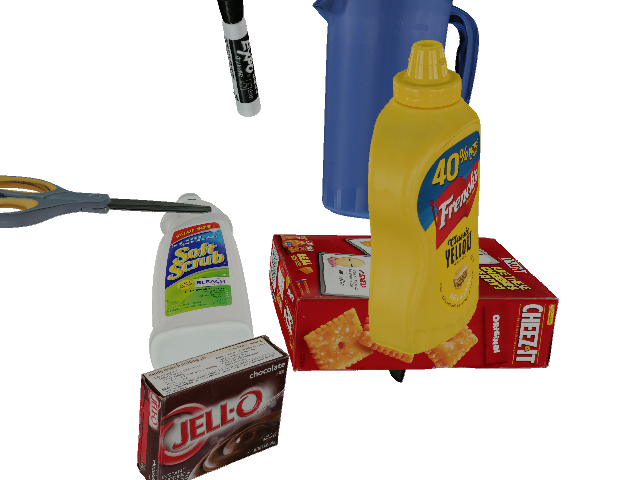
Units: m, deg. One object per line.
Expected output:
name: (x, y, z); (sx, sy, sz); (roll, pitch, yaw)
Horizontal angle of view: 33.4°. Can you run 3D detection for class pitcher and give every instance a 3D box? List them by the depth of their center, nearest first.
pitcher: (0.075, -0.148, 1.150); (0.149, 0.243, 0.144); (9, 10, 25)

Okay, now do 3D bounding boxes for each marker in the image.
marker: (-0.061, -0.141, 0.796); (0.020, 0.020, 0.121); (0, -38, 6)

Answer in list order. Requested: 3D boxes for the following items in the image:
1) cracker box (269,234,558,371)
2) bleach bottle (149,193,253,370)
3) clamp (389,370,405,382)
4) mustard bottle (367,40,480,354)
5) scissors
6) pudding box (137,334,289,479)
cracker box: (0.071, 0.051, 0.915); (0.213, 0.072, 0.164); (1, 18, -10)
bleach bottle: (-0.132, 0.032, 1.097); (0.102, 0.068, 0.251); (-9, 37, -7)
clamp: (0.121, 0.077, 1.122); (0.120, 0.171, 0.039); (3, -44, -11)
mustard bottle: (0.066, -0.031, 0.670); (0.058, 0.192, 0.096); (17, 33, 33)
scissors: (-0.201, -0.025, 0.892); (0.202, 0.016, 0.096); (9, 25, 10)
pudding box: (-0.082, 0.129, 0.807); (0.113, 0.090, 0.039); (-17, 39, -36)
